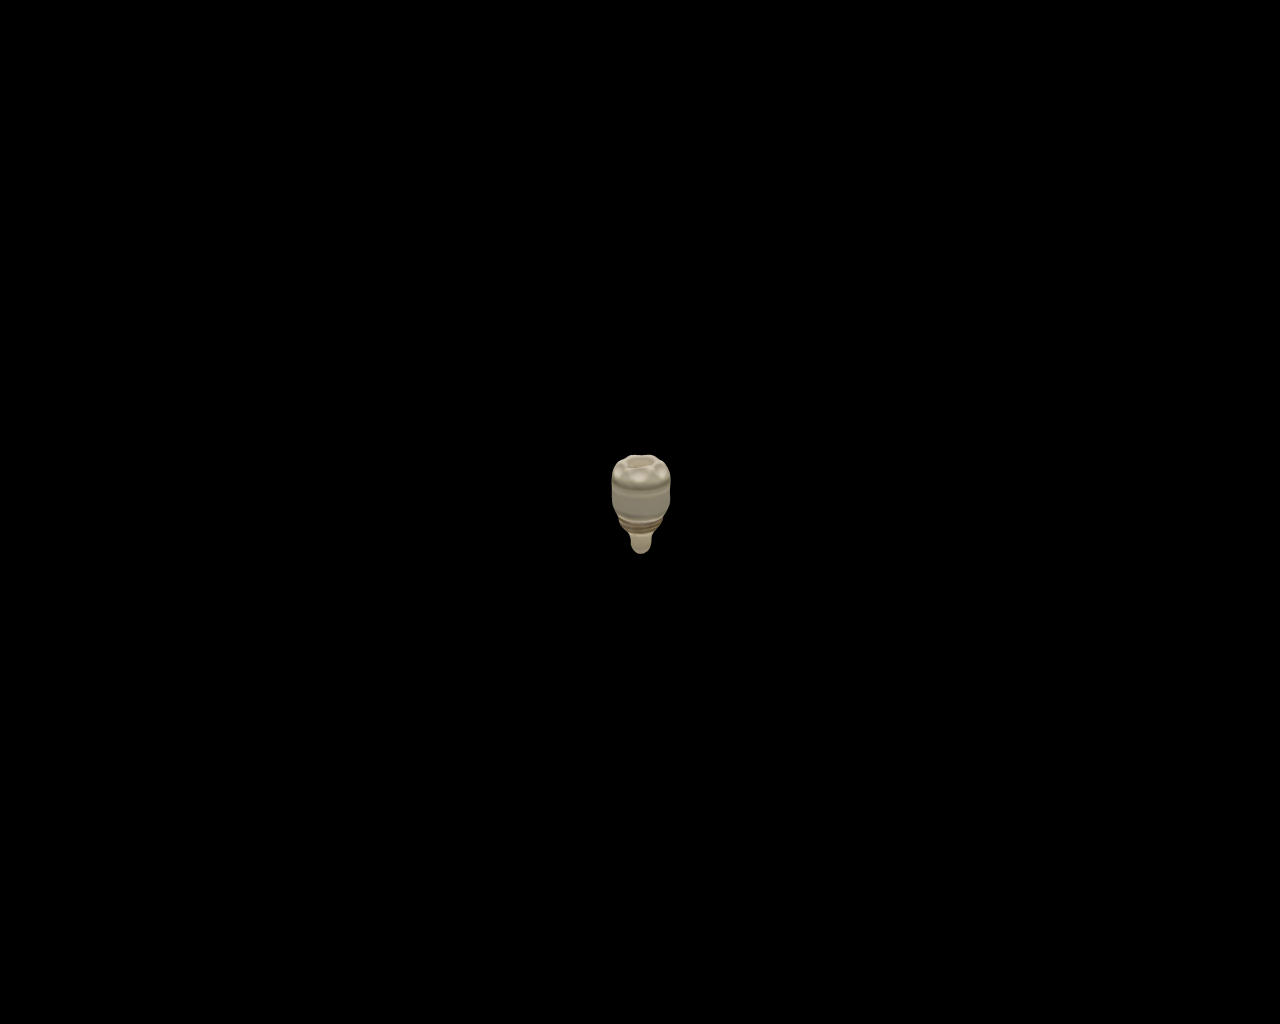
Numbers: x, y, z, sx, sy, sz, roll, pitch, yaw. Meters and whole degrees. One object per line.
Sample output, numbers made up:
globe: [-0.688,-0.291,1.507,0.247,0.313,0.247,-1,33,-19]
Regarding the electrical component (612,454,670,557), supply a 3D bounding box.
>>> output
electrical component: [0.001,-0.003,0.650,0.035,0.061,0.035,0,22,0]
